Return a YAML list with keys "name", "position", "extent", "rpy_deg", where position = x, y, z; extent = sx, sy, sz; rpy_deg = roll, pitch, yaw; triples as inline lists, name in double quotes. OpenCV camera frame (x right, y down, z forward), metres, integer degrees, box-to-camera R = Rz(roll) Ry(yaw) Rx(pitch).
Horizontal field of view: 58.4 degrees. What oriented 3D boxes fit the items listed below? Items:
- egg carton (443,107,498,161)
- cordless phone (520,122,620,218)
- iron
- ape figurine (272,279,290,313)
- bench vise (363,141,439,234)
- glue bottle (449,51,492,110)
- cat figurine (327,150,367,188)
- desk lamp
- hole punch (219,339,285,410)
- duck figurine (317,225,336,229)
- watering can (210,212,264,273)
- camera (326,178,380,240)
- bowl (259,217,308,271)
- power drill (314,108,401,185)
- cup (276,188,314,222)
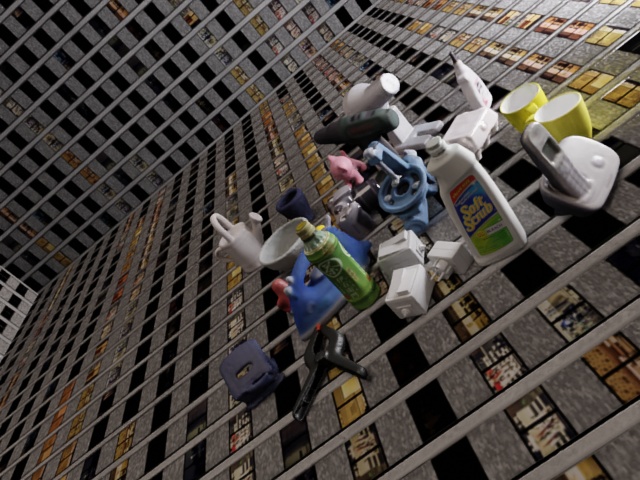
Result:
- name: "egg carton"
  position: [0.344, -0.238, 1.315]
  extent: [0.107, 0.069, 0.150]
  rpy_deg: [-5, 44, 52]
- name: "cordless phone"
  position: [0.404, -0.140, 0.940]
  extent: [0.093, 0.185, 0.148]
  rpy_deg: [-7, 43, 51]
- name: "iron"
  position: [-0.005, 0.076, 1.241]
  extent: [0.118, 0.142, 0.259]
  rpy_deg: [1, 49, 55]
- name: "ape figurine"
  position: [-0.075, 0.123, 1.326]
  extent: [0.078, 0.092, 0.076]
  rpy_deg: [-42, 25, 2]
- name: "bench vise"
  position: [0.163, -0.142, 1.247]
  extent: [0.121, 0.220, 0.207]
  rpy_deg: [-34, 27, 18]
- name: "glue bottle"
  position: [0.363, -0.390, 1.404]
  extent: [0.037, 0.173, 0.078]
  rpy_deg: [-20, 34, 39]
- name: "cat figurine"
  position: [0.069, -0.206, 1.603]
  extent: [0.067, 0.118, 0.128]
  rpy_deg: [-28, 29, 28]
- name: "desk lamp"
  position: [0.186, -0.342, 1.535]
  extent: [0.202, 0.214, 0.118]
  rpy_deg: [-2, 47, 54]
- name: "hole punch"
  position: [-0.144, 0.276, 1.188]
  extent: [0.108, 0.091, 0.101]
  rpy_deg: [-42, 25, 2]
- name: "duck figurine"
  position: [0.013, 0.005, 1.392]
  extent: [0.104, 0.086, 0.077]
  rpy_deg: [-35, 26, 16]
- name: "watering can"
  position: [-0.236, -0.010, 1.645]
  extent: [0.173, 0.194, 0.100]
  rpy_deg: [-46, 26, -7]
- name: "camera"
  position: [0.093, -0.089, 1.406]
  extent: [0.137, 0.101, 0.143]
  rpy_deg: [-39, 26, 8]
- name: "bowl"
  position: [-0.076, 0.024, 1.503]
  extent: [0.167, 0.075, 0.167]
  rpy_deg: [-33, 27, 20]
- name: "power drill"
  position: [0.123, -0.237, 1.467]
  extent: [0.229, 0.209, 0.076]
  rpy_deg: [-22, 32, 37]
- name: "cup"
  position: [-0.065, -0.094, 1.648]
  extent: [0.091, 0.095, 0.117]
  rpy_deg: [-33, 27, 19]
